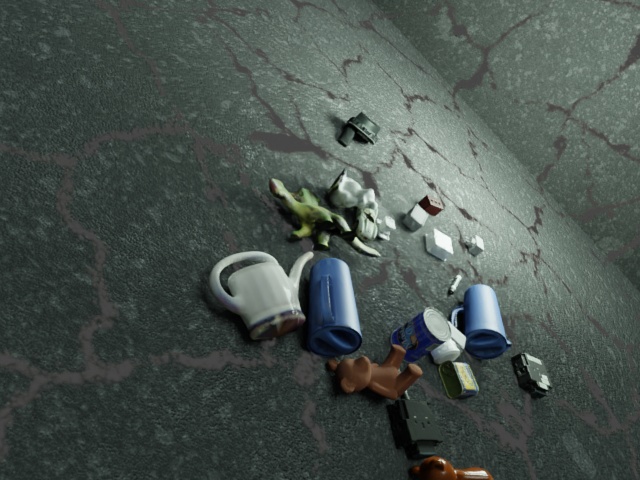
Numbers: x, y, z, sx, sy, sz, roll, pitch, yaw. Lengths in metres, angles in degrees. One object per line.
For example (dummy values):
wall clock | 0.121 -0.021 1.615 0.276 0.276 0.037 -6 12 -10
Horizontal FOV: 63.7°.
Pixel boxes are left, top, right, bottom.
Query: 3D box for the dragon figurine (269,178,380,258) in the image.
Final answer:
dragon figurine | 0.005 -0.079 1.562 0.407 0.120 0.248 24 32 -38

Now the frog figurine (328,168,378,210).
frog figurine | 0.111 -0.142 1.697 0.159 0.121 0.139 38 19 -7

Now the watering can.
watering can | -0.103 0.120 1.244 0.349 0.102 0.228 -5 59 -45
